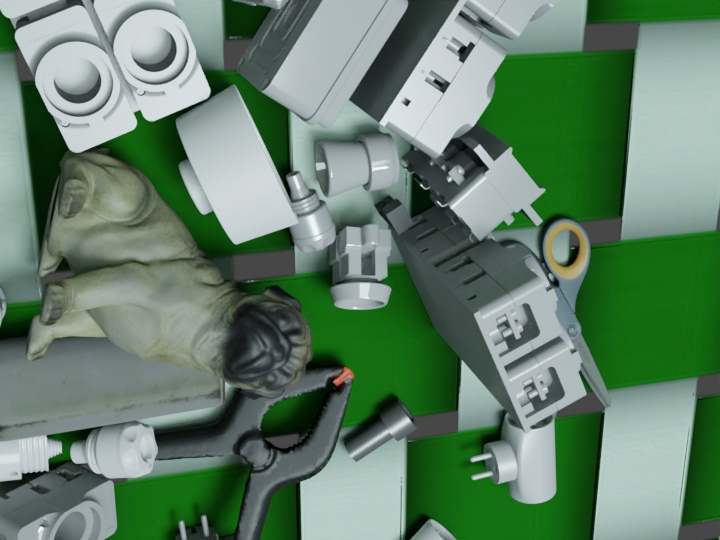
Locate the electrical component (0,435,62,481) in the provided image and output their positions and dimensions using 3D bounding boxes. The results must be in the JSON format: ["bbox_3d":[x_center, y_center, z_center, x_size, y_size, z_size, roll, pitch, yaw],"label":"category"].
[{"bbox_3d":[-0.270,0.139,0.823,0.081,0.043,0.043,-3,111,-16],"label":"electrical component"}]

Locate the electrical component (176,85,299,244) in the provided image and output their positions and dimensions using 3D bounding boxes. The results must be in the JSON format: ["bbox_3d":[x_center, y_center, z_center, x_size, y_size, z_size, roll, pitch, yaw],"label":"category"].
[{"bbox_3d":[-0.093,-0.070,0.765,0.060,0.108,0.108,-25,116,0],"label":"electrical component"}]

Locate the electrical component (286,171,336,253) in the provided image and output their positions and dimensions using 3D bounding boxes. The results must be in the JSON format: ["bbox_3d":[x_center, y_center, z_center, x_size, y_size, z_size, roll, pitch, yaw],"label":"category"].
[{"bbox_3d":[-0.042,-0.046,0.827,0.035,0.035,0.061,-22,113,-8],"label":"electrical component"}]

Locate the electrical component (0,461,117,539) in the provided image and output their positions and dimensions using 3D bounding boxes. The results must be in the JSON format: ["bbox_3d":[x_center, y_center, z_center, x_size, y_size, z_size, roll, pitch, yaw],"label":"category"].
[{"bbox_3d":[-0.235,0.193,0.824,0.089,0.056,0.050,-25,122,-49],"label":"electrical component"}]

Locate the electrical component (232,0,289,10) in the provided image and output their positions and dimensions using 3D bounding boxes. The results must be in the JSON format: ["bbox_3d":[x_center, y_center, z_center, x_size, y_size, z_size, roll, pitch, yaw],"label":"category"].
[{"bbox_3d":[-0.070,-0.226,0.715,0.048,0.100,0.099,-24,116,-22],"label":"electrical component"}]

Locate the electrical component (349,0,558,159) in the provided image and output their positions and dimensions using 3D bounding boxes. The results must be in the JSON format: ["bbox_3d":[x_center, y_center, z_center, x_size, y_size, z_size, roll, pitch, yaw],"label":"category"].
[{"bbox_3d":[0.073,-0.180,0.772,0.060,0.105,0.186,30,99,-25],"label":"electrical component"}]

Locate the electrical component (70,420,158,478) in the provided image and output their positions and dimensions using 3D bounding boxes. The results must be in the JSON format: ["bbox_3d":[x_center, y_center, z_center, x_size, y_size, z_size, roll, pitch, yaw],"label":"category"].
[{"bbox_3d":[-0.191,0.138,0.826,0.062,0.043,0.043,-6,115,17],"label":"electrical component"}]

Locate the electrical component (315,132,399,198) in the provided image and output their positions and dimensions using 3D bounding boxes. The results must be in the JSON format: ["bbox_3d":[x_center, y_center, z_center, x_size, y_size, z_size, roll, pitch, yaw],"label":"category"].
[{"bbox_3d":[-0.003,-0.081,0.820,0.055,0.045,0.045,-10,113,-14],"label":"electrical component"}]

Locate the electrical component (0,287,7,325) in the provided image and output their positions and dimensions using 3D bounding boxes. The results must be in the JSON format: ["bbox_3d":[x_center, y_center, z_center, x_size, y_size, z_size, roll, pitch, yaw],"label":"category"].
[{"bbox_3d":[-0.278,0.034,0.769,0.048,0.062,0.048,-6,112,-15],"label":"electrical component"}]

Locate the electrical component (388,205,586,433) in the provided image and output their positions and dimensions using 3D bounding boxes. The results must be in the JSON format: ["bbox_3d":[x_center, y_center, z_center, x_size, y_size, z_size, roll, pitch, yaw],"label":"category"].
[{"bbox_3d":[0.096,0.025,0.812,0.060,0.186,0.105,-28,116,-5],"label":"electrical component"}]

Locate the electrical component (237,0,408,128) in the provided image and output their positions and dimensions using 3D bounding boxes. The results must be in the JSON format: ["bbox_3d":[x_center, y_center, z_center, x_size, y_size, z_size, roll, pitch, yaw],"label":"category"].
[{"bbox_3d":[-0.027,-0.166,0.760,0.057,0.078,0.113,28,100,-31],"label":"electrical component"}]

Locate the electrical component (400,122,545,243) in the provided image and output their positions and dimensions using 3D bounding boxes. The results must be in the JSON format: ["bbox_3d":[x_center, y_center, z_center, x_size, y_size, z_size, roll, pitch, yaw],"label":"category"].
[{"bbox_3d":[0.080,-0.072,0.807,0.063,0.121,0.078,-42,116,4],"label":"electrical component"}]

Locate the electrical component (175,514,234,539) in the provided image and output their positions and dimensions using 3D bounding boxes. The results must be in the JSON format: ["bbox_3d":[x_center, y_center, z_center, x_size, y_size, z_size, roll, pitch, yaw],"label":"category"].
[{"bbox_3d":[-0.135,0.240,0.901,0.083,0.047,0.075,-10,108,-13],"label":"electrical component"}]

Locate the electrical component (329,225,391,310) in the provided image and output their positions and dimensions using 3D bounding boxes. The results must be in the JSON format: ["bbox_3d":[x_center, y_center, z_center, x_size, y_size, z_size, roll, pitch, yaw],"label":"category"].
[{"bbox_3d":[0.000,0.000,0.839,0.048,0.066,0.055,4,75,-19],"label":"electrical component"}]

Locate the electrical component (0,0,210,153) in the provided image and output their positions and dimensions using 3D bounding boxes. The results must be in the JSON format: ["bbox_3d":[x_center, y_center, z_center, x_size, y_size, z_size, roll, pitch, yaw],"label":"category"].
[{"bbox_3d":[-0.184,-0.185,0.716,0.105,0.060,0.186,-24,115,-7],"label":"electrical component"}]

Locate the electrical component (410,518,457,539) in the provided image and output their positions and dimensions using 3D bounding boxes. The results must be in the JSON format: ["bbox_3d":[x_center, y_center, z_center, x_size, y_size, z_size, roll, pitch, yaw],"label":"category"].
[{"bbox_3d":[0.051,0.269,0.972,0.043,0.043,0.081,40,95,-26],"label":"electrical component"}]

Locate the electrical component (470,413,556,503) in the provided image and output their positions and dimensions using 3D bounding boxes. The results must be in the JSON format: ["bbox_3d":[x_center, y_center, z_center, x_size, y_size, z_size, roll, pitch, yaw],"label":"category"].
[{"bbox_3d":[0.136,0.168,0.959,0.079,0.044,0.077,-11,113,-13],"label":"electrical component"}]
